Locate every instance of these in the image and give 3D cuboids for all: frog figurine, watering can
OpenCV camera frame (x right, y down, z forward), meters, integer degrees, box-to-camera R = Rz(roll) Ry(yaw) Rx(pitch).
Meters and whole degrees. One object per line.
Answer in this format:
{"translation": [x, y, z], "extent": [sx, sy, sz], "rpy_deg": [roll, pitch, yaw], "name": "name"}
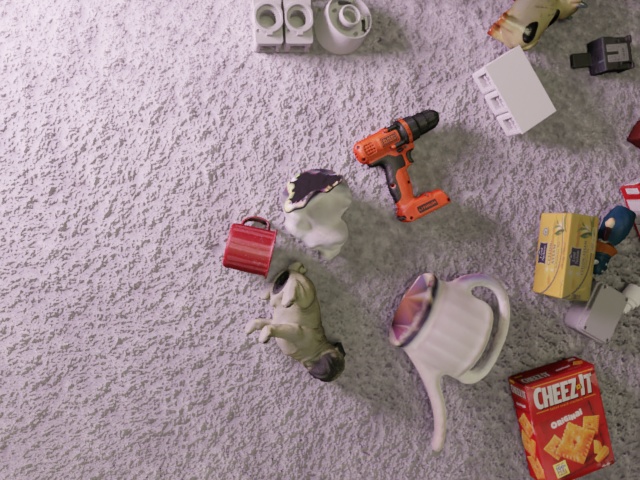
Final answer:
{"translation": [0.003, -0.048, 0.954], "extent": [0.139, 0.124, 0.156], "rpy_deg": [-42, 135, -16], "name": "frog figurine"}
{"translation": [0.229, 0.210, 0.981], "extent": [0.223, 0.104, 0.349], "rpy_deg": [29, 84, -9], "name": "watering can"}
